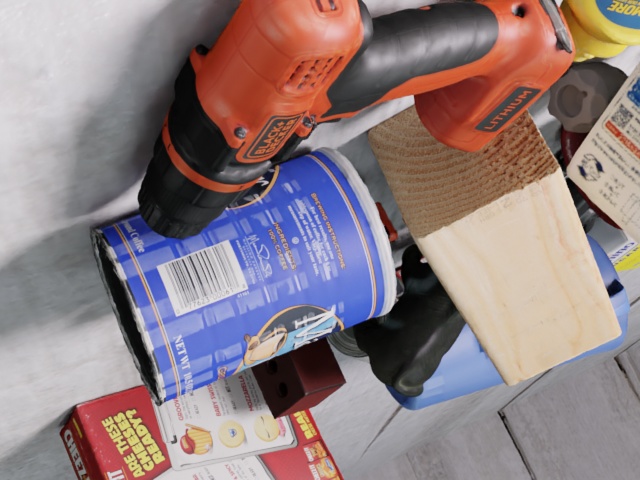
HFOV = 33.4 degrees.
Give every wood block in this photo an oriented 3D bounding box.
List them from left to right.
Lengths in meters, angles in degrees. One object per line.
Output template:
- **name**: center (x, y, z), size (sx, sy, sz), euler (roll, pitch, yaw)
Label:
- **wood block**: center (0.116, -0.001, 0.675), size (0.090, 0.091, 0.206), euler (-27, 143, 8)

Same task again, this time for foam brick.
- **foam brick**: center (-0.024, 0.107, 0.931), size (0.051, 0.078, 0.053), euler (-8, 154, -43)

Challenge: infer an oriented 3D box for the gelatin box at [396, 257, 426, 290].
- **gelatin box**: center (0.112, 0.032, 0.986), size (0.073, 0.030, 0.089), euler (-29, 163, 4)

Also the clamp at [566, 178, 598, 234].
- **clamp**: center (0.216, -0.026, 0.926), size (0.164, 0.036, 0.210), euler (-32, 164, -25)

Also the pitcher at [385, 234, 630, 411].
- **pitcher**: center (0.181, 0.085, 1.077), size (0.242, 0.145, 0.149), euler (-18, 142, -16)

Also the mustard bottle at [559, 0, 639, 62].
- **mustard bottle**: center (0.163, -0.142, 0.487), size (0.096, 0.058, 0.192), euler (-4, 157, -21)

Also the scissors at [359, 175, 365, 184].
- **scissors**: center (-0.005, 0.001, 0.749), size (0.096, 0.016, 0.202), euler (-22, 163, -6)

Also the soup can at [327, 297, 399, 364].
- **soup can**: center (0.047, 0.077, 0.962), size (0.068, 0.068, 0.102), euler (-29, 163, 10)

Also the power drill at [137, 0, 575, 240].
- **power drill**: center (0.015, -0.065, 0.510), size (0.187, 0.057, 0.185), euler (-15, 163, -34)

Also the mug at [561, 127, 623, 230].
- **mug**: center (0.241, -0.055, 0.780), size (0.081, 0.117, 0.093), euler (-28, -164, -10)

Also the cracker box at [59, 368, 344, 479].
- **cracker box**: center (-0.101, 0.202, 0.954), size (0.213, 0.164, 0.072), euler (-14, 157, -35)

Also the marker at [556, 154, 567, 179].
- **marker**: center (0.187, -0.052, 0.865), size (0.020, 0.020, 0.121), euler (-11, 157, -41)

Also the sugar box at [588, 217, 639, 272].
- **sugar box**: center (0.345, 0.002, 1.211), size (0.175, 0.048, 0.093), euler (-9, 156, -48)

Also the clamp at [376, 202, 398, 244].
- **clamp**: center (-0.024, 0.033, 0.721), size (0.171, 0.039, 0.120), euler (-26, 165, 5)

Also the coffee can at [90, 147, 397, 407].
- **coffee can**: center (-0.043, 0.018, 0.593), size (0.140, 0.103, 0.103), euler (-21, 163, -16)
